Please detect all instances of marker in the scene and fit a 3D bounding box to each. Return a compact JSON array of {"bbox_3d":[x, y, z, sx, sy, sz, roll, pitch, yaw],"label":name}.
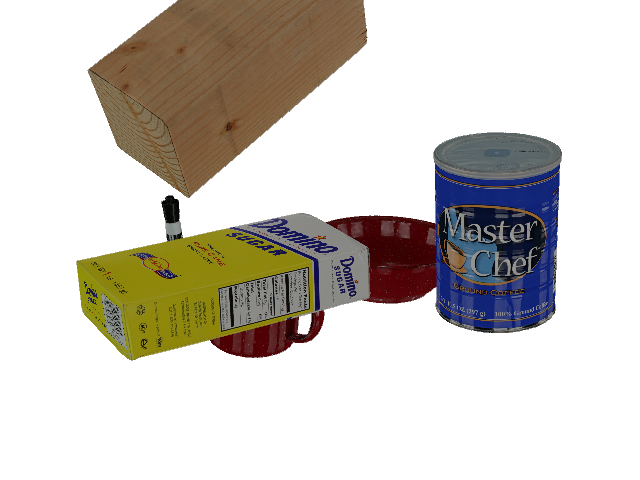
[{"bbox_3d":[-0.160,0.008,1.180,0.020,0.121,0.020,-4,23,1],"label":"marker"}]

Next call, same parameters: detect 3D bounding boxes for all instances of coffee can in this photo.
[{"bbox_3d":[0.146,-0.008,0.889,0.103,0.140,0.103,-3,23,1],"label":"coffee can"}]

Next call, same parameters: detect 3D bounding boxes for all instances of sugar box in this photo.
[{"bbox_3d":[-0.064,0.026,0.718,0.176,0.048,0.093,-16,25,-27],"label":"sugar box"}]

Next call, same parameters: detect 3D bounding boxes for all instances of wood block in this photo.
[{"bbox_3d":[-0.066,-0.144,0.836,0.090,0.205,0.091,35,-24,27],"label":"wood block"}]

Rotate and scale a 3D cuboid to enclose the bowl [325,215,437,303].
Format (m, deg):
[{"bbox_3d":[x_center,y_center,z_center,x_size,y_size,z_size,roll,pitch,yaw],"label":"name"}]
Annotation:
[{"bbox_3d":[0.067,0.023,1.102,0.162,0.055,0.162,1,18,-1],"label":"bowl"}]

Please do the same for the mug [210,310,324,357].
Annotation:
[{"bbox_3d":[-0.047,0.051,0.918,0.117,0.081,0.093,19,29,26],"label":"mug"}]
